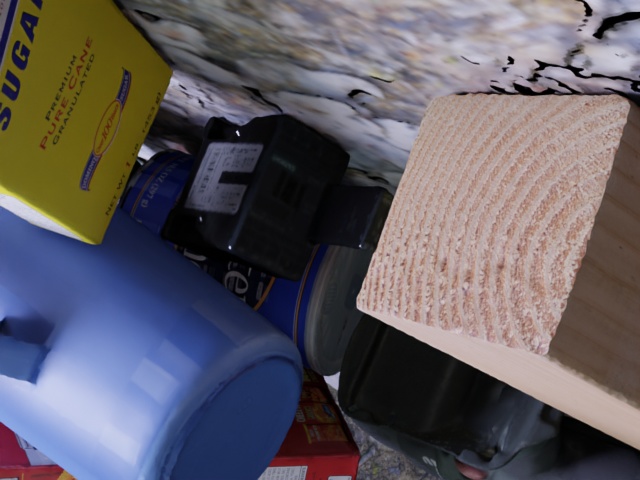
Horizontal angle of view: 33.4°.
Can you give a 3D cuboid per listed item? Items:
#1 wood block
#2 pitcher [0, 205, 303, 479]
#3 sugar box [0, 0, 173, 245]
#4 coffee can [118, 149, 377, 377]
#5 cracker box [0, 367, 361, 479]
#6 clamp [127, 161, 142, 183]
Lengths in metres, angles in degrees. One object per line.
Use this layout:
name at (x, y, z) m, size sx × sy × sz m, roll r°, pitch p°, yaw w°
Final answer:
wood block at (0.125, 0.028, 0.426) m, size 0.205 × 0.090 × 0.091 m, roll 28°, pitch 168°, yaw -39°
pitcher at (-0.135, 0.037, 0.529) m, size 0.243 × 0.149 × 0.145 m, roll 31°, pitch 145°, yaw 28°
sugar box at (-0.121, -0.067, 0.414) m, size 0.048 × 0.093 × 0.176 m, roll 18°, pitch 170°, yaw 16°
coffee can at (-0.041, 0.011, 0.642) m, size 0.140 × 0.103 × 0.102 m, roll 17°, pitch 170°, yaw 22°
cracker box at (-0.103, 0.106, 0.631) m, size 0.213 × 0.072 × 0.164 m, roll 1°, pitch -153°, yaw -17°
clamp at (-0.168, -0.072, 0.645) m, size 0.164 × 0.036 × 0.210 m, roll 23°, pitch 168°, yaw -4°
